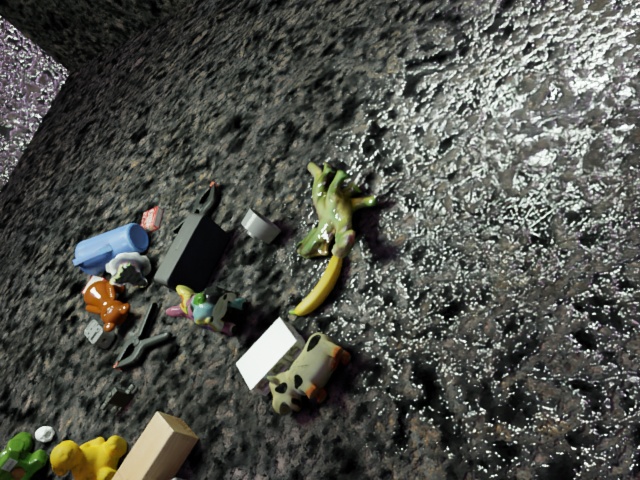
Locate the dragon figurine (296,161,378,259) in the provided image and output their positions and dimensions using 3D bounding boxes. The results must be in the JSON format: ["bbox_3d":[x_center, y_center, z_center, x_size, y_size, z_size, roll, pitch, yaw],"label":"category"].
[{"bbox_3d":[0.004,-0.068,1.345,0.121,0.243,0.415,34,0,-30],"label":"dragon figurine"}]

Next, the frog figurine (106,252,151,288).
[{"bbox_3d":[-0.635,0.085,1.712,0.138,0.120,0.162,-14,25,-16],"label":"frog figurine"}]
